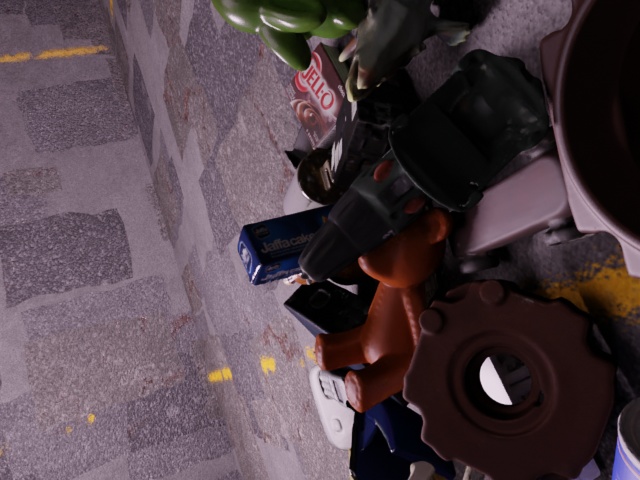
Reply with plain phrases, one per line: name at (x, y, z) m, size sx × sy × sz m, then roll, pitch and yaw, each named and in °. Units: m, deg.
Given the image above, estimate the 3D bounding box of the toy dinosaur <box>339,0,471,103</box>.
toy dinosaur at (0.072, -0.321, 0.447) m, size 0.192 × 0.131 × 0.404 m, roll -175°, pitch 80°, yaw -71°

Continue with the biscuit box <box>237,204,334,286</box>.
biscuit box at (-0.001, -0.002, 0.683) m, size 0.063 × 0.203 × 0.059 m, roll 63°, pitch 152°, yaw 23°

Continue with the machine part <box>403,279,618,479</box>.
machine part at (0.159, 0.120, 0.460) m, size 0.180 × 0.056 × 0.179 m, roll -3°, pitch 84°, yaw 27°

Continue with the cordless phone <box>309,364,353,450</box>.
cordless phone at (0.048, 0.258, 0.826) m, size 0.184 × 0.089 × 0.146 m, roll 133°, pitch 120°, yaw -79°

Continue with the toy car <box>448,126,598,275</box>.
toy car at (0.168, -0.026, 0.473) m, size 0.202 × 0.053 × 0.089 m, roll 130°, pitch 126°, yaw -72°

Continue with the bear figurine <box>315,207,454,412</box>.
bear figurine at (0.068, 0.056, 0.558) m, size 0.120 × 0.132 × 0.195 m, roll -141°, pitch 44°, yaw -57°

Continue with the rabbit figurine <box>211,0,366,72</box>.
rabbit figurine at (-0.042, -0.278, 0.649) m, size 0.159 × 0.170 × 0.121 m, roll 64°, pitch 155°, yaw 25°

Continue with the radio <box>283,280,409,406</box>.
radio at (0.046, 0.130, 0.754) m, size 0.131 × 0.073 × 0.230 m, roll 49°, pitch 166°, yaw -24°

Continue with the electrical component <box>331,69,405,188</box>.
electrical component at (0.052, -0.124, 0.623) m, size 0.134 × 0.058 × 0.115 m, roll 110°, pitch 168°, yaw -53°

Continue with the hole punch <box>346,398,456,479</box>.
hole punch at (0.106, 0.259, 0.698) m, size 0.092 × 0.142 × 0.116 m, roll -45°, pitch 26°, yaw 36°

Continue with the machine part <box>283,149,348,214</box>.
machine part at (-0.008, -0.069, 0.782) m, size 0.243 × 0.079 × 0.079 m, roll 132°, pitch 121°, yaw -77°

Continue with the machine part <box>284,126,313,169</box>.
machine part at (-0.006, -0.154, 0.800) m, size 0.084 × 0.039 × 0.139 m, roll 61°, pitch 142°, yaw 18°

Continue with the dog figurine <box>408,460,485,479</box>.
dog figurine at (0.158, 0.357, 0.597) m, size 0.121 × 0.172 × 0.190 m, roll -150°, pitch 55°, yaw -73°

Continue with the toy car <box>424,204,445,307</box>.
toy car at (0.105, 0.027, 0.647) m, size 0.073 × 0.056 × 0.201 m, roll -2°, pitch 101°, yaw 66°

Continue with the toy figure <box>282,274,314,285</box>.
toy figure at (-0.027, 0.032, 0.785) m, size 0.155 × 0.058 × 0.064 m, roll 0°, pitch 109°, yaw 61°

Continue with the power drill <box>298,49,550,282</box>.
power drill at (0.076, -0.048, 0.431) m, size 0.086 × 0.232 × 0.207 m, roll 47°, pitch 172°, yaw 6°

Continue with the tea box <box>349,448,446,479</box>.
tea box at (0.122, 0.356, 0.758) m, size 0.170 × 0.098 × 0.068 m, roll 41°, pitch 140°, yaw 50°

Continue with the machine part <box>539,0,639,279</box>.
machine part at (0.224, -0.078, 0.281) m, size 0.201 × 0.087 × 0.200 m, roll -5°, pitch 99°, yaw 65°
